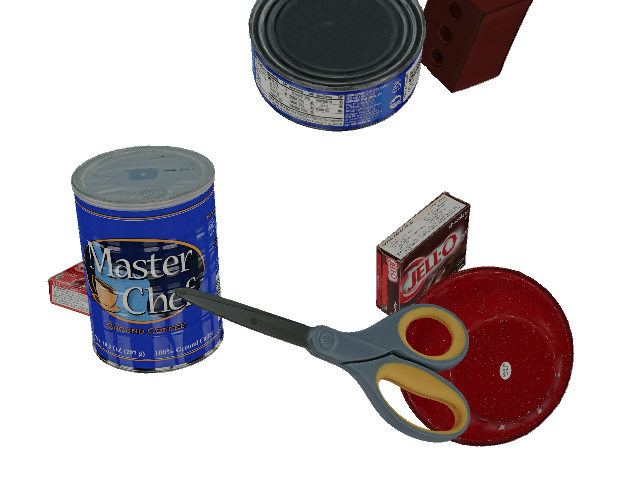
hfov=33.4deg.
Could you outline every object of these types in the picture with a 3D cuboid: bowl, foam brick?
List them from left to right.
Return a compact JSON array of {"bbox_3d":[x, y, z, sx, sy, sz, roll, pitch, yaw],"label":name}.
[{"bbox_3d":[0.107,-0.155,0.767,0.051,0.053,0.078,-26,-28,-30],"label":"foam brick"},{"bbox_3d":[0.149,0.105,0.914,0.162,0.162,0.055,0,6,-7],"label":"bowl"}]

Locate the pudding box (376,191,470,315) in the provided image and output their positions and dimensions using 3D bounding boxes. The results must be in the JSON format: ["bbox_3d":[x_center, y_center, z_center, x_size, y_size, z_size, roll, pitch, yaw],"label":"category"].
[{"bbox_3d":[0.104,0.016,1.092,0.039,0.090,0.113,31,54,28],"label":"pudding box"}]

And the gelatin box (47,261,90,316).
[{"bbox_3d":[-0.203,0.045,1.022,0.089,0.030,0.073,15,25,23],"label":"gelatin box"}]

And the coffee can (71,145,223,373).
[{"bbox_3d":[-0.127,0.013,0.798,0.103,0.140,0.103,-1,27,0],"label":"coffee can"}]

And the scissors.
[{"bbox_3d":[0.015,0.051,0.664,0.201,0.096,0.016,35,-31,-9],"label":"scissors"}]

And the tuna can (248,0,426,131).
[{"bbox_3d":[0.008,-0.095,0.527,0.086,0.086,0.034,0,-35,0],"label":"tuna can"}]
